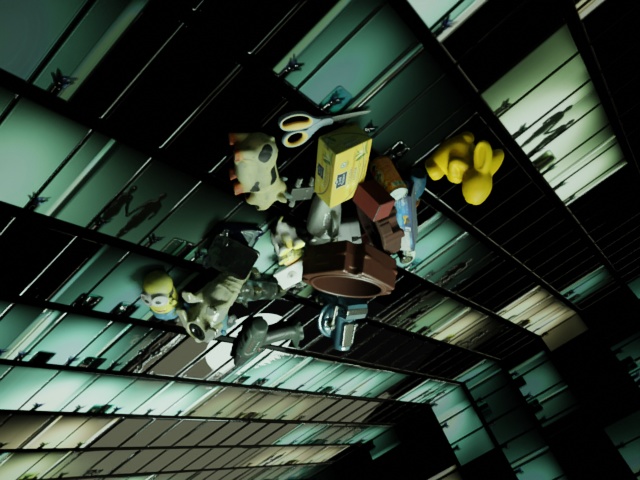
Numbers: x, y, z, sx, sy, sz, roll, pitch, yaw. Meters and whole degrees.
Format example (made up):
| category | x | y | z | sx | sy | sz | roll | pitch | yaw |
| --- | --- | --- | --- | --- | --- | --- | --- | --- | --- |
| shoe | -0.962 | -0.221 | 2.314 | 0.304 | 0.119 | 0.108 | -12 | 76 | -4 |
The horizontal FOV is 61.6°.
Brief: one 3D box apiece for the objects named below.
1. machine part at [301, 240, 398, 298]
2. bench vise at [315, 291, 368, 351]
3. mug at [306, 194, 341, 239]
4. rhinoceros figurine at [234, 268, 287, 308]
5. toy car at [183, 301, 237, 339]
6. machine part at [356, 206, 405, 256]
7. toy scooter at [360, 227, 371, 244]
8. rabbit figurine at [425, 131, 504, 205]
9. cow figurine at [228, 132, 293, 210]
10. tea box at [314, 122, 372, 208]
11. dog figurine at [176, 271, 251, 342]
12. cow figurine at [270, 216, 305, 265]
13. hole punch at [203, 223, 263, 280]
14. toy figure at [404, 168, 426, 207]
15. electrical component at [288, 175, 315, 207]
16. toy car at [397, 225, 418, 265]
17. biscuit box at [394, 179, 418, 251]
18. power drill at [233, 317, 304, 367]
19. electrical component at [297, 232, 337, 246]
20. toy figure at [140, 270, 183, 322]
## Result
| category | x | y | z | sx | sy | sz | roll | pitch | yaw |
| --- | --- | --- | --- | --- | --- | --- | --- | --- | --- |
| machine part | 0.070 | 0.077 | 1.314 | 0.201 | 0.087 | 0.201 | -10 | 155 | 40 |
| bench vise | 0.045 | 0.192 | 1.561 | 0.129 | 0.241 | 0.223 | -14 | 112 | -20 |
| mug | 0.015 | -0.061 | 1.280 | 0.081 | 0.110 | 0.107 | -7 | 129 | -17 |
| rhinoceros figurine | -0.183 | 0.132 | 1.449 | 0.190 | 0.073 | 0.112 | -2 | 151 | -33 |
| toy car | -0.302 | 0.212 | 1.417 | 0.103 | 0.109 | 0.161 | -65 | 147 | -19 |
| machine part | 0.145 | -0.047 | 1.321 | 0.056 | 0.179 | 0.179 | -24 | 146 | -8 |
| toy scooter | 0.135 | 0.011 | 1.478 | 0.183 | 0.075 | 0.135 | 20 | 125 | -41 |
| rabbit figurine | 0.364 | -0.166 | 1.291 | 0.122 | 0.173 | 0.162 | 18 | 132 | -40 |
| cow figurine | -0.121 | -0.138 | 1.107 | 0.127 | 0.085 | 0.194 | -9 | 143 | -12 |
| tea box | 0.047 | -0.161 | 1.174 | 0.098 | 0.068 | 0.169 | -29 | 151 | -22 |
| dog figurine | -0.247 | 0.148 | 1.334 | 0.190 | 0.121 | 0.172 | -42 | 166 | -49 |
| cow figurine | -0.088 | 0.005 | 1.325 | 0.068 | 0.098 | 0.167 | -25 | 166 | -11 |
| hole punch | -0.204 | 0.016 | 1.274 | 0.116 | 0.092 | 0.142 | 26 | 130 | -13 |
| toy figure | 0.234 | -0.116 | 1.378 | 0.064 | 0.058 | 0.154 | -33 | 150 | -31 |
| electrical component | -0.043 | -0.113 | 1.240 | 0.063 | 0.021 | 0.094 | -7 | 142 | -26 |
| toy car | 0.240 | -0.004 | 1.521 | 0.056 | 0.074 | 0.201 | -20 | 146 | -8 |
| biscuit box | 0.209 | -0.060 | 1.348 | 0.059 | 0.063 | 0.202 | 7 | 139 | 18 |
| power drill | -0.165 | 0.321 | 1.715 | 0.207 | 0.086 | 0.231 | -1 | 137 | -20 |
| electrical component | -0.003 | -0.003 | 1.394 | 0.078 | 0.045 | 0.102 | -37 | 144 | 15 |
| toy figure | -0.386 | 0.141 | 1.318 | 0.082 | 0.089 | 0.180 | -16 | 153 | -5 |
